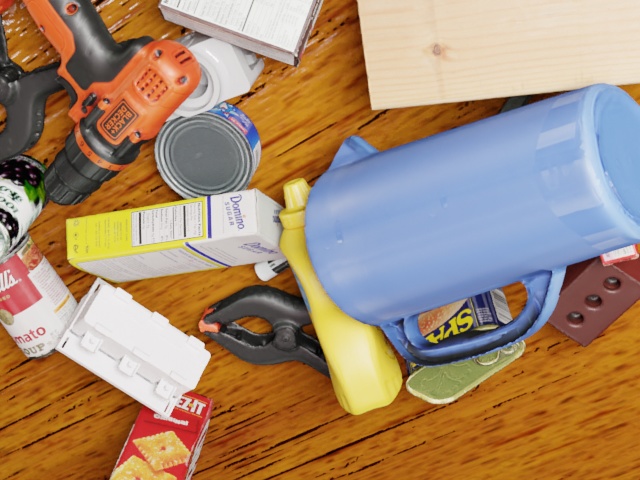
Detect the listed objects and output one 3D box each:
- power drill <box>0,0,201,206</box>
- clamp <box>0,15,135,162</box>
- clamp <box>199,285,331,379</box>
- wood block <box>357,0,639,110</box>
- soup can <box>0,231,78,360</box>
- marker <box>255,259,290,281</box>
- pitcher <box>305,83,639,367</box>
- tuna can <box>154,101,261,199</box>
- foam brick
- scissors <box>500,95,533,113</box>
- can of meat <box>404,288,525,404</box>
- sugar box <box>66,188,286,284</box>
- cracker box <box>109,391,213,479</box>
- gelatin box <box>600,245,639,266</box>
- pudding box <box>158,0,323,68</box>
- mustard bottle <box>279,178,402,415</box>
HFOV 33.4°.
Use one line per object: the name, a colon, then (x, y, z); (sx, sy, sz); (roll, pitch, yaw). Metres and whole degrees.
power drill: (-0.204, -0.135, 0.823); (0.187, 0.057, 0.185); (47, 122, -7)
clamp: (-0.269, -0.143, 0.895); (0.164, 0.036, 0.210); (41, 119, -8)
clamp: (-0.022, 0.090, 0.971); (0.171, 0.039, 0.120); (-2, 109, 14)
wood block: (0.139, -0.154, 0.755); (0.206, 0.090, 0.091); (-4, 110, 15)
soup can: (-0.272, 0.051, 0.992); (0.069, 0.068, 0.102); (-20, 114, 22)
marker: (-0.006, 0.001, 0.928); (0.121, 0.020, 0.020); (-31, 109, 27)
pitcher: (0.119, -0.014, 0.765); (0.243, 0.145, 0.149); (-18, 130, 42)
tuna can: (-0.093, -0.075, 0.896); (0.086, 0.033, 0.086); (6, 121, 10)
foam brick: (0.224, 0.038, 0.877); (0.053, 0.051, 0.078); (34, 121, -8)
scissors: (0.147, -0.062, 0.856); (0.096, 0.016, 0.202); (43, 120, -10)
can of meat: (0.113, 0.074, 0.898); (0.057, 0.084, 0.102); (29, 125, -34)
sugar box: (-0.117, -0.002, 0.911); (0.176, 0.093, 0.048); (-11, 74, 16)
cracker box: (-0.171, 0.264, 1.005); (0.072, 0.213, 0.164); (20, 122, -1)
gelatin box: (0.219, -0.036, 0.822); (0.030, 0.073, 0.089); (-17, 115, 21)
pudding box: (-0.053, -0.191, 0.792); (0.113, 0.039, 0.090); (20, 88, 3)
mustard bottle: (0.011, 0.040, 0.876); (0.058, 0.096, 0.191); (-19, 104, 8)
